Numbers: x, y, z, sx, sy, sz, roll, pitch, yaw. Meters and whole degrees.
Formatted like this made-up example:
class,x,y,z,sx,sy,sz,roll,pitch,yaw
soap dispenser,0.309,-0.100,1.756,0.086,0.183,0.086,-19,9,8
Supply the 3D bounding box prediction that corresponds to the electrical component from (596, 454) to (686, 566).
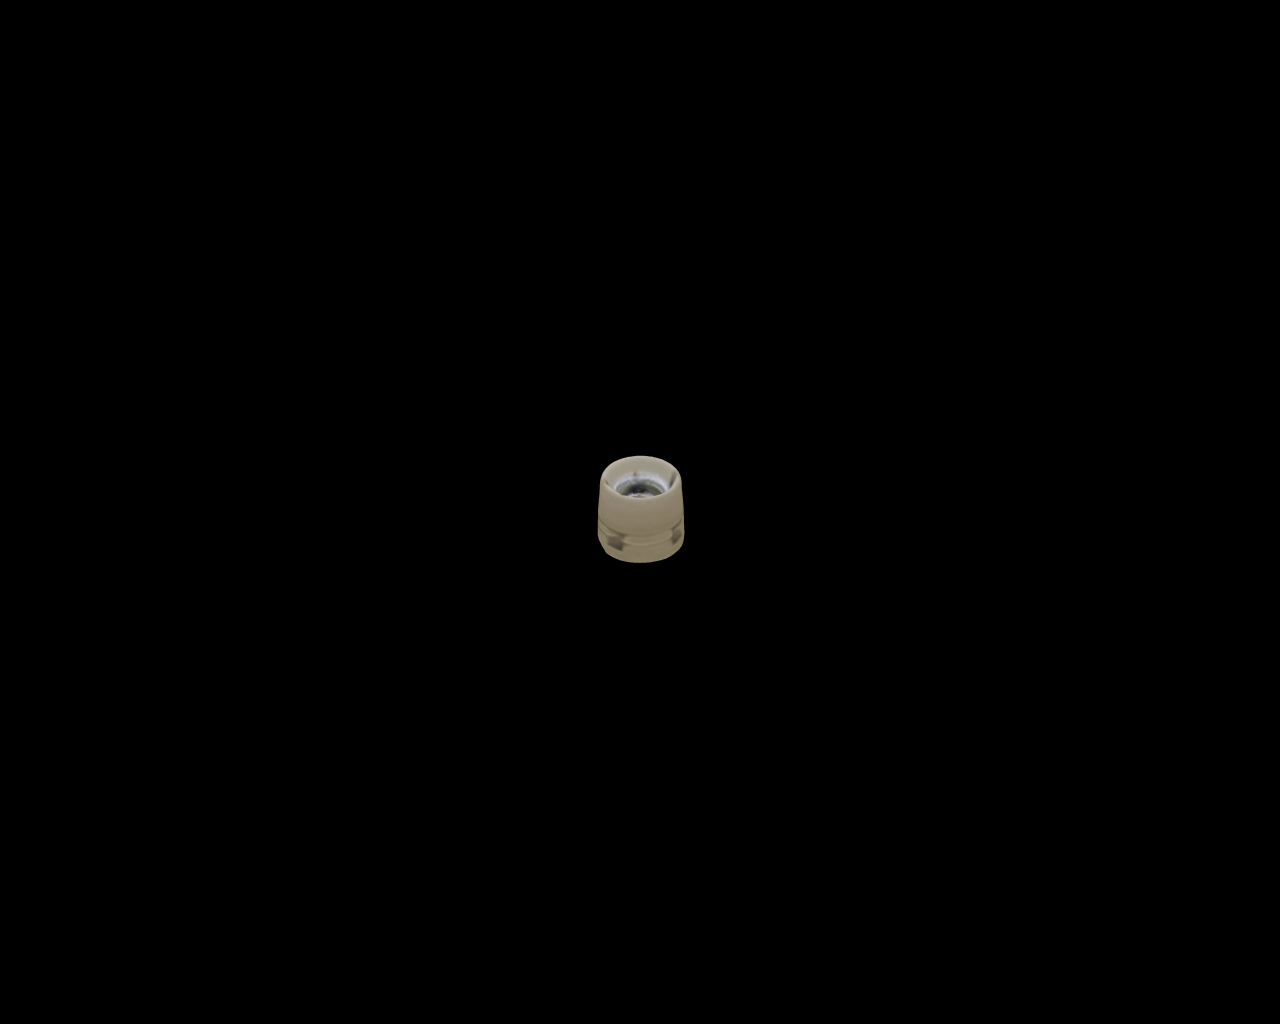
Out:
class,x,y,z,sx,sy,sz,roll,pitch,yaw
electrical component,0.001,-0.003,0.650,0.055,0.047,0.055,0,36,0
